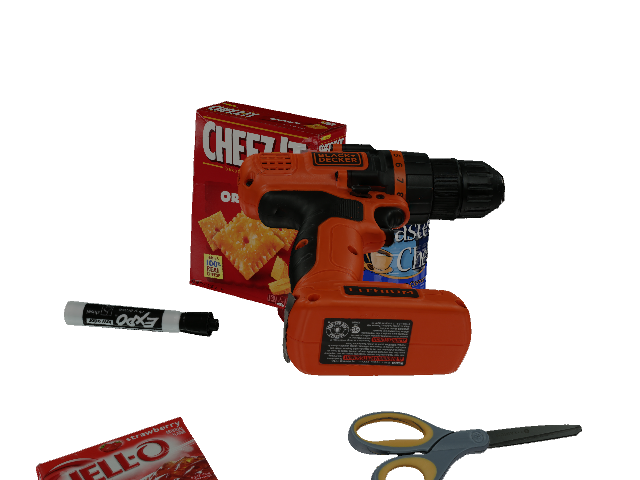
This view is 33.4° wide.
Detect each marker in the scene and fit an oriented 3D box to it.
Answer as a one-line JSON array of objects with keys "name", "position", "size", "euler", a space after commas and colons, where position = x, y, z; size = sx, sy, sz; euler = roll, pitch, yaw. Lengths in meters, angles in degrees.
[{"name": "marker", "position": [-0.138, 0.060, 0.823], "size": [0.121, 0.020, 0.020], "euler": [4, 1, 10]}]

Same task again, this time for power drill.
[{"name": "power drill", "position": [0.041, 0.005, 0.675], "size": [0.184, 0.057, 0.187], "euler": [-1, 35, -5]}]

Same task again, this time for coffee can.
[{"name": "coffee can", "position": [0.054, -0.002, 1.032], "size": [0.103, 0.140, 0.103], "euler": [2, 14, -1]}]

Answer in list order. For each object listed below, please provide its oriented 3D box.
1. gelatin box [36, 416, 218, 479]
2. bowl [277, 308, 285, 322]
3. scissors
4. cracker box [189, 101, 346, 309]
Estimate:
[{"name": "gelatin box", "position": [-0.106, 0.140, 0.593], "size": [0.089, 0.030, 0.073], "euler": [-15, 28, -20]}, {"name": "bowl", "position": [0.026, 0.111, 1.310], "size": [0.162, 0.055, 0.162], "euler": [4, 24, -2]}, {"name": "scissors", "position": [0.122, 0.181, 0.880], "size": [0.201, 0.016, 0.096], "euler": [6, 43, -2]}, {"name": "cracker box", "position": [-0.064, -0.037, 1.215], "size": [0.164, 0.214, 0.072], "euler": [14, 22, 26]}]
